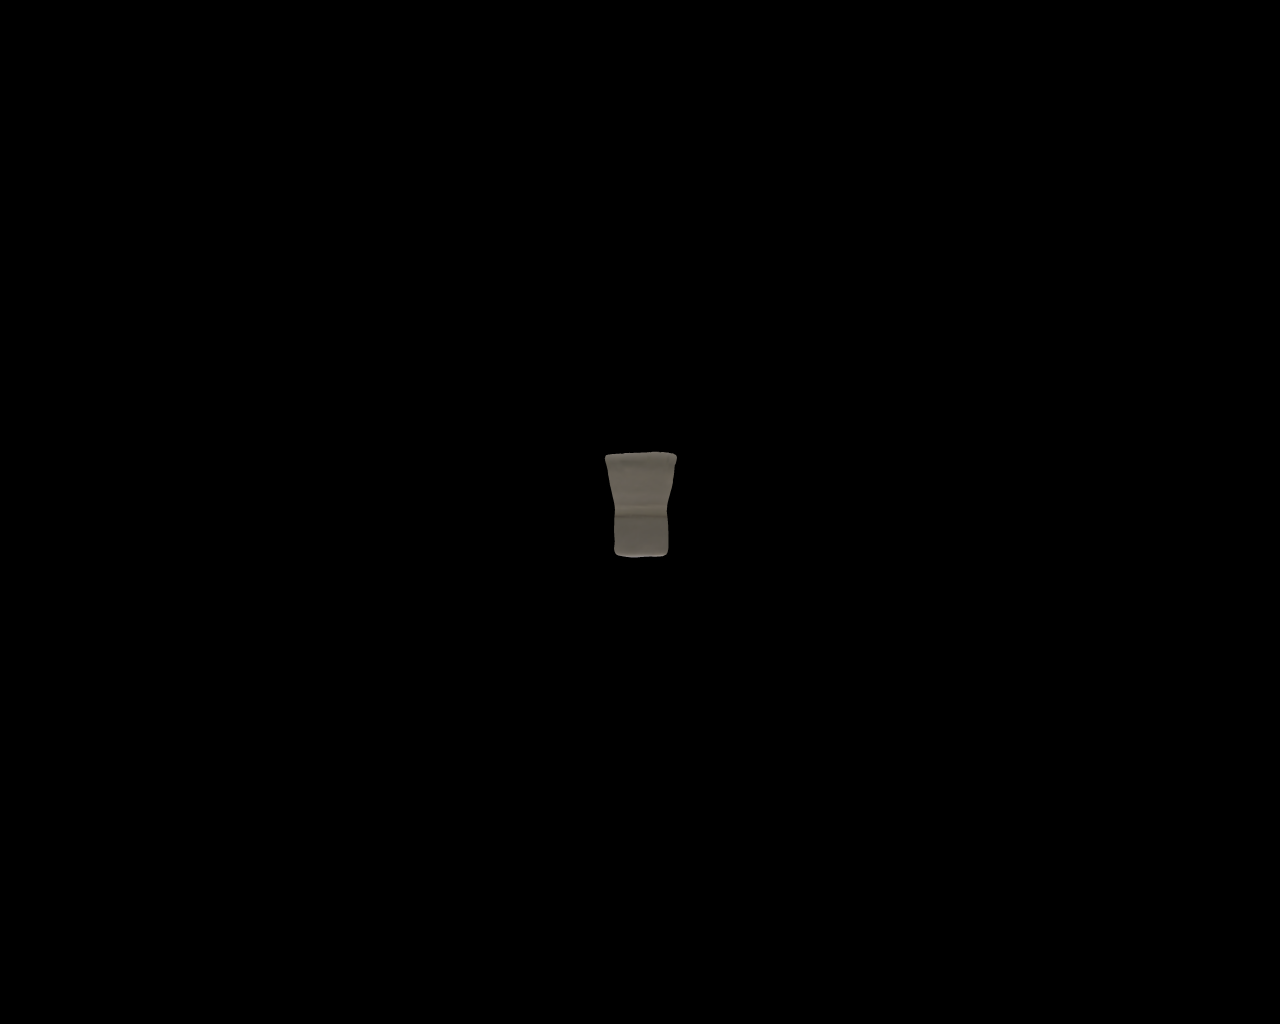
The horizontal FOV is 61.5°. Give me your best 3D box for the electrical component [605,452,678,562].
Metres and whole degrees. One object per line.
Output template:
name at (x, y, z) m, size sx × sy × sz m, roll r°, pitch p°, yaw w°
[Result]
electrical component at (0.001, -0.003, 0.650) m, size 0.044 × 0.065 × 0.044 m, roll 0°, pitch 0°, yaw 0°
